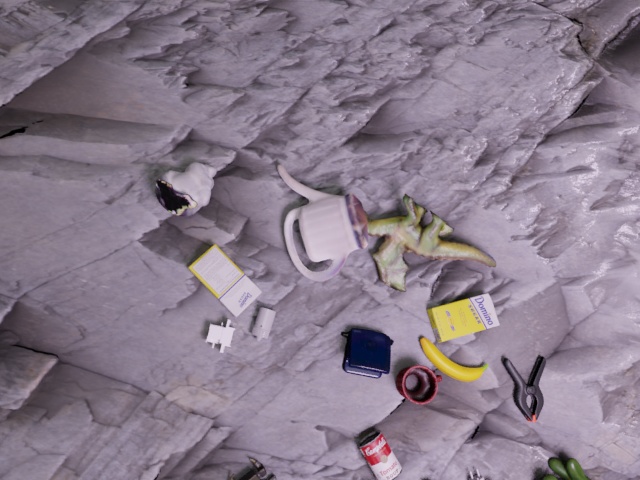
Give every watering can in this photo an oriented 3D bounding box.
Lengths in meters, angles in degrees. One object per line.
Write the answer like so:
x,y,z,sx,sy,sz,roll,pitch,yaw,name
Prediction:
0.004,-0.069,1.368,0.224,0.103,0.352,-16,74,9,watering can

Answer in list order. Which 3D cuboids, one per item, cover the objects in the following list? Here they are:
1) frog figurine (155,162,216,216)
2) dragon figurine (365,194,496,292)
-0.349,-0.142,1.358,0.137,0.120,0.163,20,38,5,frog figurine
0.258,0.030,1.412,0.411,0.122,0.243,37,90,4,dragon figurine
